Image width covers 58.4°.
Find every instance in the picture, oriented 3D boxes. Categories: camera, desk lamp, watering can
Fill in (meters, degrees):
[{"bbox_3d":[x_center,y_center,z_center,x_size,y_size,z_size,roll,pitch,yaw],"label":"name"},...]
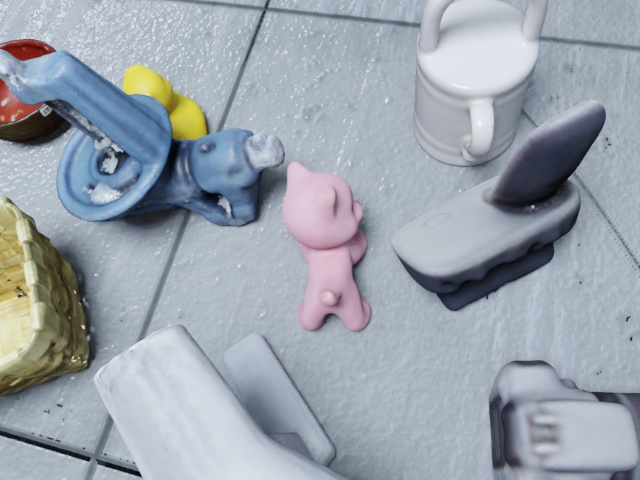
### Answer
[{"bbox_3d":[0.192,0.155,0.389,0.136,0.101,0.143,-2,66,7],"label":"camera"},{"bbox_3d":[-0.053,0.145,0.364,0.118,0.214,0.203,-34,67,-8],"label":"desk lamp"},{"bbox_3d":[0.127,-0.160,0.483,0.101,0.194,0.172,-22,66,-2],"label":"watering can"}]

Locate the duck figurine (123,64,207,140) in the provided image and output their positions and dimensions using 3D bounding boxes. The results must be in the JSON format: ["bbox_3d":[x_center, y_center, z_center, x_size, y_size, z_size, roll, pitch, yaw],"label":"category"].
[{"bbox_3d":[-0.160,-0.128,0.566,0.077,0.086,0.104,-31,66,-6],"label":"duck figurine"}]

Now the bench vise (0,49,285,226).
[{"bbox_3d":[-0.144,-0.091,0.474,0.207,0.220,0.121,-19,65,-1],"label":"bench vise"}]

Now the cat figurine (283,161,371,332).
[{"bbox_3d":[0.004,0.002,0.471,0.067,0.118,0.128,-6,66,5],"label":"cat figurine"}]

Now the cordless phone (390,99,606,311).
[{"bbox_3d":[0.129,-0.030,0.431,0.147,0.185,0.094,-31,66,-6],"label":"cordless phone"}]
